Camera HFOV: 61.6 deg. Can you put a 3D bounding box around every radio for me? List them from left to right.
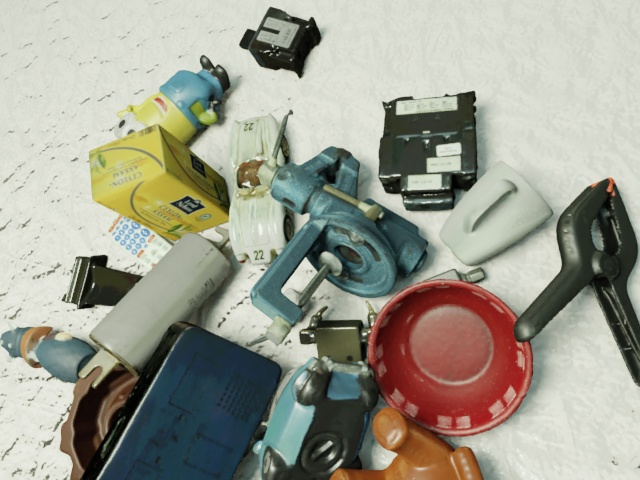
[{"bbox_3d":[-0.150,0.209,0.573,0.131,0.073,0.229,34,70,-21],"label":"radio"}]

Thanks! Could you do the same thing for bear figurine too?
[{"bbox_3d":[0.108,0.262,0.466,0.120,0.132,0.196,-56,27,14],"label":"bear figurine"}]

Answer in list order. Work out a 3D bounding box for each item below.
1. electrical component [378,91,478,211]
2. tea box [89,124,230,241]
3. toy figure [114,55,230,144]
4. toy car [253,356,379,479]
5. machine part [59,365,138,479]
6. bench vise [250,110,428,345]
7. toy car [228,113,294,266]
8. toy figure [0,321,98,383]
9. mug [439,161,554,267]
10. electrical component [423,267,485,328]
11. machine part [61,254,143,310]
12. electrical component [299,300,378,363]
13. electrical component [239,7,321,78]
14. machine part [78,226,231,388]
[{"bbox_3d":[0.128,-0.102,0.637,0.115,0.058,0.134,0,75,19],"label":"electrical component"},{"bbox_3d":[-0.190,-0.063,0.664,0.098,0.169,0.068,-19,69,13],"label":"tea box"},{"bbox_3d":[-0.201,-0.171,0.748,0.180,0.089,0.082,-43,39,-8],"label":"toy figure"},{"bbox_3d":[-0.011,0.188,0.566,0.103,0.109,0.161,28,105,61],"label":"toy car"},{"bbox_3d":[-0.228,0.226,0.656,0.180,0.056,0.179,-4,75,15],"label":"machine part"},{"bbox_3d":[-0.004,0.003,0.589,0.223,0.129,0.240,38,56,-1],"label":"bench vise"},{"bbox_3d":[-0.079,-0.066,0.691,0.074,0.056,0.201,-8,72,15],"label":"toy car"},{"bbox_3d":[-0.363,0.150,0.719,0.155,0.057,0.064,13,74,25],"label":"toy figure"},{"bbox_3d":[0.181,-0.022,0.577,0.107,0.109,0.081,-46,71,15],"label":"mug"},{"bbox_3d":[0.146,0.068,0.602,0.094,0.021,0.063,-22,70,10],"label":"electrical component"},{"bbox_3d":[-0.288,0.062,0.731,0.139,0.039,0.084,9,73,21],"label":"machine part"},{"bbox_3d":[0.029,0.115,0.616,0.102,0.045,0.078,-10,100,17],"label":"electrical component"},{"bbox_3d":[-0.065,-0.282,0.754,0.119,0.047,0.075,26,83,20],"label":"electrical component"},{"bbox_3d":[-0.187,0.074,0.645,0.079,0.079,0.243,28,61,22],"label":"machine part"}]
